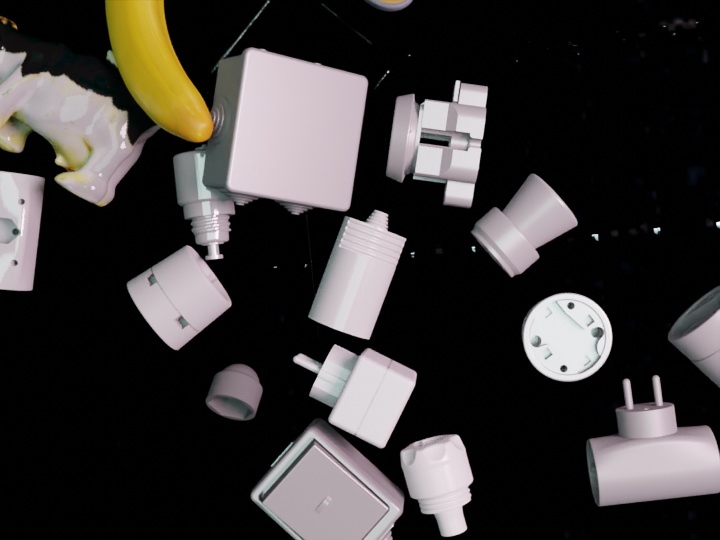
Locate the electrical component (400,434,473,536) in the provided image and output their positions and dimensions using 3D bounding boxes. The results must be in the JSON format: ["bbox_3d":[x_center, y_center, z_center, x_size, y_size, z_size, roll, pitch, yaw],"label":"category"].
[{"bbox_3d":[0.053,0.141,0.702,0.043,0.043,0.062,-16,90,4],"label":"electrical component"}]

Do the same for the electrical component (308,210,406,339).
[{"bbox_3d":[0.000,0.000,0.705,0.043,0.043,0.081,20,91,4],"label":"electrical component"}]

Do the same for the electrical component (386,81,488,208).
[{"bbox_3d":[0.048,-0.083,0.696,0.057,0.058,0.078,8,91,1],"label":"electrical component"}]

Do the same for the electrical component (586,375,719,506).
[{"bbox_3d":[0.186,0.108,0.692,0.077,0.044,0.079,-7,89,4],"label":"electrical component"}]

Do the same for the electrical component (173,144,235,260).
[{"bbox_3d":[-0.101,-0.046,0.714,0.040,0.040,0.078,-6,90,4],"label":"electrical component"}]

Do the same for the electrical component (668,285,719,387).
[{"bbox_3d":[0.234,0.043,0.685,0.055,0.055,0.047,-43,91,3],"label":"electrical component"}]

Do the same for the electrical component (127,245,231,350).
[{"bbox_3d":[-0.118,0.017,0.709,0.047,0.055,0.055,-36,88,-1],"label":"electrical component"}]

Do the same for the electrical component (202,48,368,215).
[{"bbox_3d":[-0.050,-0.088,0.689,0.100,0.048,0.099,8,90,-32],"label":"electrical component"}]

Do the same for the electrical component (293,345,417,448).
[{"bbox_3d":[-0.008,0.073,0.695,0.077,0.066,0.047,26,91,4],"label":"electrical component"}]

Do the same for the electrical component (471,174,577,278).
[{"bbox_3d":[0.106,-0.028,0.698,0.055,0.045,0.045,-41,87,3],"label":"electrical component"}]

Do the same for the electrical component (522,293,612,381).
[{"bbox_3d":[0.131,0.042,0.695,0.055,0.047,0.055,0,90,4],"label":"electrical component"}]

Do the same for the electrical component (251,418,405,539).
[{"bbox_3d":[-0.015,0.152,0.697,0.096,0.061,0.061,42,92,3],"label":"electrical component"}]

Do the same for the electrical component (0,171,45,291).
[{"bbox_3d":[-0.256,-0.029,0.723,0.079,0.043,0.077,7,91,4],"label":"electrical component"}]
